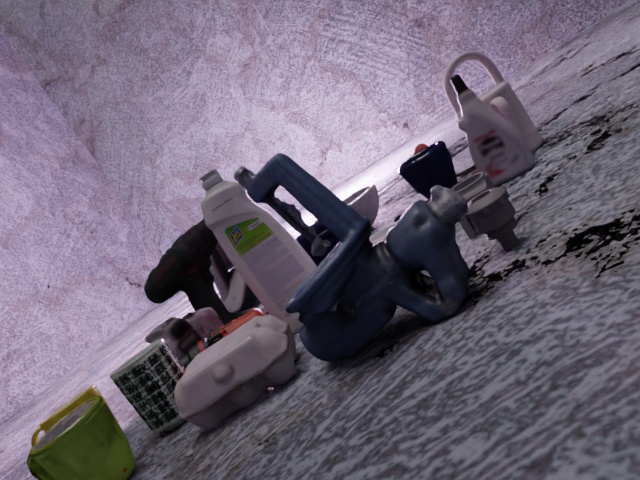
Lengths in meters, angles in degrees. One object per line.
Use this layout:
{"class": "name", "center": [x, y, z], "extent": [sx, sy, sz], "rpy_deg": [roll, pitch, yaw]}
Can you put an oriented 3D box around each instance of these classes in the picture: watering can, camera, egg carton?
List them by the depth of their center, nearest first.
{"class": "egg carton", "center": [-0.096, 0.150, 0.662], "extent": [0.150, 0.069, 0.107], "rpy_deg": [-34, 7, 4]}
{"class": "watering can", "center": [0.272, -0.218, 0.952], "extent": [0.101, 0.194, 0.172], "rpy_deg": [-37, 8, -19]}
{"class": "camera", "center": [-0.253, 0.187, 0.995], "extent": [0.136, 0.101, 0.143], "rpy_deg": [-30, 9, 32]}

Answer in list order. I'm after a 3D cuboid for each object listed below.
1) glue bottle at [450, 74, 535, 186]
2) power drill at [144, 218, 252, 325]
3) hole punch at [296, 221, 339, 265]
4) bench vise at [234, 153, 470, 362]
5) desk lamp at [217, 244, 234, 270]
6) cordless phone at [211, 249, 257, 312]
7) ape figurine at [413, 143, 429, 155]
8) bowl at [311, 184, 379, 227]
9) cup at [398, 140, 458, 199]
{"class": "glue bottle", "center": [0.239, -0.166, 0.839], "extent": [0.078, 0.173, 0.037], "rpy_deg": [-29, 9, 32]}
{"class": "power drill", "center": [-0.209, 0.081, 1.067], "extent": [0.229, 0.208, 0.076], "rpy_deg": [-31, 8, 20]}
{"class": "hole punch", "center": [0.010, 0.004, 1.074], "extent": [0.108, 0.091, 0.101], "rpy_deg": [-33, 7, 5]}
{"class": "bench vise", "center": [0.029, -0.009, 0.556], "extent": [0.207, 0.220, 0.121], "rpy_deg": [-33, 7, 7]}
{"class": "desk lamp", "center": [-0.183, 0.021, 1.335], "extent": [0.117, 0.213, 0.203], "rpy_deg": [-30, 9, 30]}
{"class": "cordless phone", "center": [-0.201, 0.067, 1.223], "extent": [0.094, 0.185, 0.147], "rpy_deg": [-39, 9, -32]}
{"class": "ape figurine", "center": [0.224, -0.157, 1.172], "extent": [0.076, 0.092, 0.078], "rpy_deg": [-26, 11, 47]}
{"class": "bowl", "center": [0.065, -0.045, 1.216], "extent": [0.167, 0.075, 0.167], "rpy_deg": [-33, 7, 5]}
{"class": "cup", "center": [0.196, -0.111, 0.982], "extent": [0.091, 0.095, 0.118], "rpy_deg": [-30, 8, 26]}
